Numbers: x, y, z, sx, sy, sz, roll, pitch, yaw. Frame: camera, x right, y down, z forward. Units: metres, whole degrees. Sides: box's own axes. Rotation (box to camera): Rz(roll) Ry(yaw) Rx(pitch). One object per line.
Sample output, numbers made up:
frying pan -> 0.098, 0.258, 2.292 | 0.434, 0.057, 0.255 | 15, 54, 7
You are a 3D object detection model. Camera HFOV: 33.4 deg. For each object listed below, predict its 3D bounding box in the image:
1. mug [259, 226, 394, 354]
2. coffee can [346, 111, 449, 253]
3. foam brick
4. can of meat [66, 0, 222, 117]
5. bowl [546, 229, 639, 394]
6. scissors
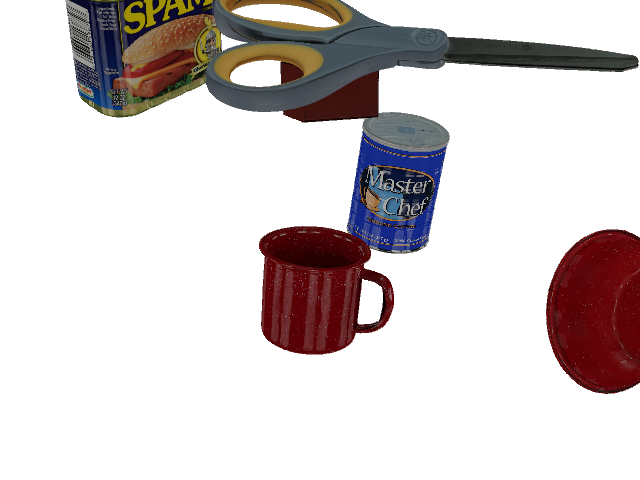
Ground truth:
mug -> 0.004, 0.044, 0.889 | 0.117, 0.081, 0.093 | 10, 23, 13
coffee can -> 0.091, -0.070, 1.279 | 0.102, 0.140, 0.103 | 6, 28, -4
foam brick -> 0.009, -0.139, 0.977 | 0.078, 0.051, 0.053 | -7, 18, -23
can of meat -> -0.108, -0.135, 0.667 | 0.058, 0.084, 0.101 | 31, 46, 33
bowl -> 0.296, 0.070, 1.021 | 0.161, 0.162, 0.055 | 0, 1, -27
scissors -> 0.035, -0.079, 0.490 | 0.202, 0.016, 0.096 | 17, 50, 18
